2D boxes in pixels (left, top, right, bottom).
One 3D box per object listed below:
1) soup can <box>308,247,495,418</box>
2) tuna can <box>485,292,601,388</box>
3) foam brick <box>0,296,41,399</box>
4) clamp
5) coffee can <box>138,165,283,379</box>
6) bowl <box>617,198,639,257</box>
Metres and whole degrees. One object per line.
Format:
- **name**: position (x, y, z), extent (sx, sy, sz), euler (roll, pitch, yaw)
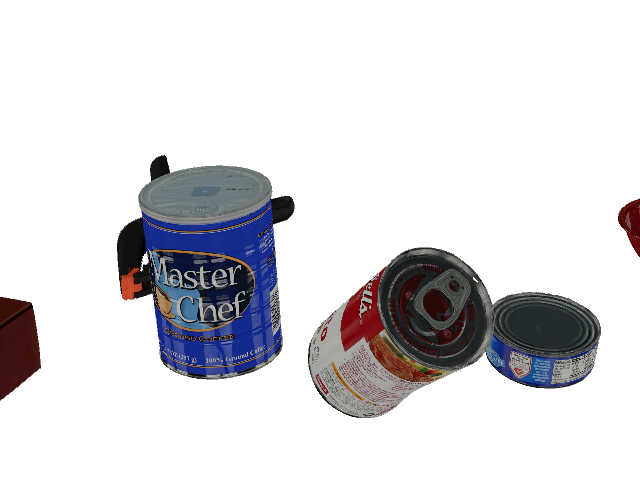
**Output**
- **soup can**: position (0.042, 0.054, 0.594), extent (0.068, 0.068, 0.102), euler (0, -23, -24)
- **tuna can**: position (0.171, 0.076, 0.824), extent (0.086, 0.034, 0.086), euler (1, 30, -1)
- **foam brick**: position (-0.233, 0.077, 0.714), extent (0.053, 0.051, 0.078), euler (9, 28, 24)
- **clamp**: position (-0.145, -0.014, 1.060), extent (0.165, 0.036, 0.209), euler (22, 40, 21)
- **coffee can**: position (-0.085, 0.024, 0.847), extent (0.103, 0.140, 0.103), euler (-3, 25, 1)
- **bowl**: position (0.396, 0.002, 1.127), extent (0.162, 0.055, 0.162), euler (-3, 23, 1)
